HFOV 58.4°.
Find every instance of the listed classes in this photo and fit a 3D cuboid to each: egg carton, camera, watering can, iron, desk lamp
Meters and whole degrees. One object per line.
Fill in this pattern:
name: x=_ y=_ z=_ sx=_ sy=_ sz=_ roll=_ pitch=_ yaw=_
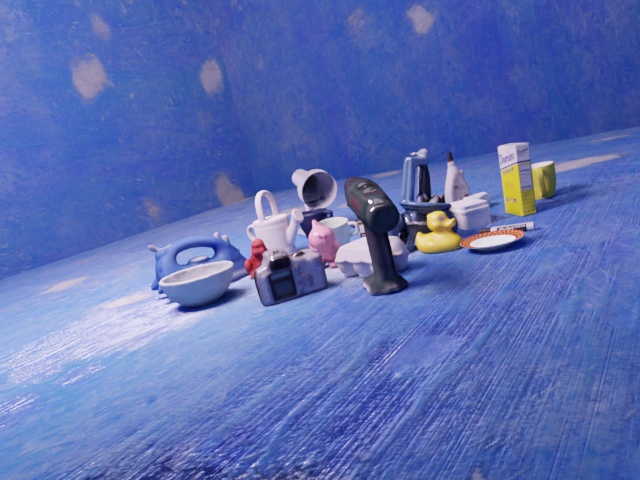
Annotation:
egg carton: x=0.108 y=0.035 z=1.189 sx=0.107 sy=0.069 sz=0.149 roll=-21 pitch=13 yaw=-39
camera: x=-0.074 y=0.061 z=1.190 sx=0.143 sy=0.101 sz=0.136 roll=-16 pitch=10 yaw=-15
watering can: x=-0.124 y=-0.042 z=1.559 sx=0.172 sy=0.194 sz=0.101 roll=-12 pitch=10 yaw=7
iron: x=-0.294 y=0.050 z=1.421 sx=0.259 sy=0.141 sz=0.118 roll=-18 pitch=11 yaw=-27
desk lamp: x=-0.024 y=-0.122 z=1.819 sx=0.118 sy=0.214 sz=0.202 roll=-17 pitch=11 yaw=-20

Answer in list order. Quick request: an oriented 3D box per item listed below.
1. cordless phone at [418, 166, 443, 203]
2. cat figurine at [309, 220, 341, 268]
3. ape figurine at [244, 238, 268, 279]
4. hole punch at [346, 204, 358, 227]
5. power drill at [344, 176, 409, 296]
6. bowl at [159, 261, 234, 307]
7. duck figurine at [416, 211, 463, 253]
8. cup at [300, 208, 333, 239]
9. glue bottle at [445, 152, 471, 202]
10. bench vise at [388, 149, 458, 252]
cordless phone: x=0.265 y=-0.111 z=1.465 sx=0.094 sy=0.185 sz=0.148 roll=-11 pitch=10 yaw=10
cat figurine: x=0.012 y=0.005 z=1.343 sx=0.067 sy=0.118 sz=0.128 roll=-10 pitch=11 yaw=19
ape figurine: x=-0.149 y=0.042 z=1.420 sx=0.077 sy=0.092 sz=0.076 roll=-8 pitch=11 yaw=25
hole punch: x=0.144 y=-0.097 z=1.818 sx=0.101 sy=0.091 sz=0.109 roll=-10 pitch=11 yaw=19
power drill: x=0.098 y=-0.012 z=1.063 sx=0.075 sy=0.208 sz=0.229 roll=-15 pitch=10 yaw=-8
bowl: x=-0.265 y=0.105 z=1.271 sx=0.167 sy=0.075 sz=0.167 roll=-13 pitch=10 yaw=3
duck figurine: x=0.257 y=-0.020 z=1.258 sx=0.104 sy=0.086 sz=0.078 roll=-6 pitch=12 yaw=33
cup: x=-0.005 y=-0.042 z=1.693 sx=0.117 sy=0.095 sz=0.092 roll=-7 pitch=12 yaw=30
glue bottle: x=0.395 y=-0.173 z=1.677 sx=0.078 sy=0.173 sz=0.037 roll=-17 pitch=11 yaw=-20
bench vise: x=0.211 y=-0.089 z=1.309 sx=0.208 sy=0.220 sz=0.121 roll=-20 pitch=12 yaw=-33
